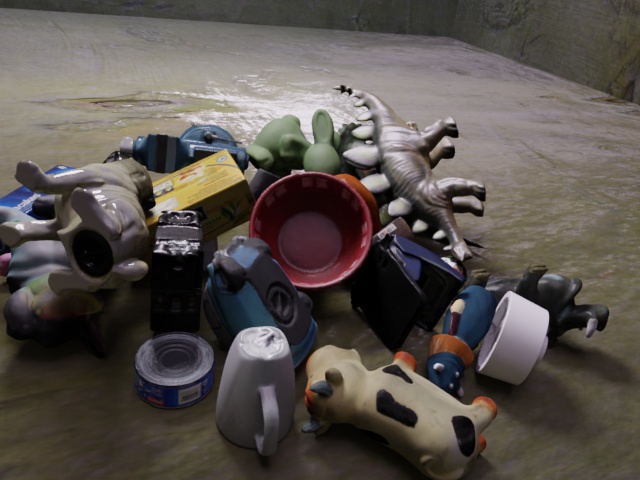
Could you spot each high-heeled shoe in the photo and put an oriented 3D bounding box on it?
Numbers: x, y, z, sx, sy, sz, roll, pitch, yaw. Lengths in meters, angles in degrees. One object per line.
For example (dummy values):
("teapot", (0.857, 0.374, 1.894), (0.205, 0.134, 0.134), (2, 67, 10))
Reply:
("high-heeled shoe", (-0.044, -0.081, 0.886), (0.086, 0.145, 0.249), (22, 34, 20))

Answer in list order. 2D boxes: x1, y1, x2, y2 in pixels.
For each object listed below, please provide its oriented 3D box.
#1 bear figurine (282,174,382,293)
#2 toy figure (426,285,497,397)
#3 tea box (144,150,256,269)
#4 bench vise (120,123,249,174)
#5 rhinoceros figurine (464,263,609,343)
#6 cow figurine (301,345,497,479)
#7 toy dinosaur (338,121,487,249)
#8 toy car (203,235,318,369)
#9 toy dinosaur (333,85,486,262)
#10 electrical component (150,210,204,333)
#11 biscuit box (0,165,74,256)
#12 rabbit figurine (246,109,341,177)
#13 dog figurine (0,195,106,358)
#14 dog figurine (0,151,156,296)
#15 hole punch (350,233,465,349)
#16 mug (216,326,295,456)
("bear figurine", (-0.002, -0.004, 0.810), (0.120, 0.132, 0.196), (41, 81, 11))
("toy figure", (0.171, 0.125, 0.662), (0.064, 0.057, 0.154), (37, 60, 3))
("tea box", (-0.179, -0.044, 0.730), (0.170, 0.068, 0.098), (-25, 42, -8))
("bench vise", (-0.246, -0.154, 0.994), (0.224, 0.128, 0.241), (-7, 12, -9))
("rhinoceros figurine", (0.288, 0.089, 0.730), (0.190, 0.112, 0.073), (1, 0, 11))
("cow figurine", (0.067, 0.173, 0.550), (0.195, 0.085, 0.127), (27, 28, 27))
("toy dinosaur", (0.137, -0.109, 1.027), (0.192, 0.131, 0.405), (-17, 43, -10))
("toy car", (-0.084, 0.082, 0.630), (0.161, 0.103, 0.109), (55, 31, -12))
("toy dinosaur", (0.142, -0.139, 0.920), (0.199, 0.104, 0.472), (-17, 51, 0))
("electrical component", (-0.170, 0.045, 0.644), (0.058, 0.134, 0.115), (4, 29, -12))
("biscuit box", (-0.423, -0.048, 0.808), (0.063, 0.059, 0.203), (12, 30, 5))
("rabbit figurine", (-0.023, -0.158, 1.012), (0.170, 0.121, 0.159), (31, 77, 27))
("dog figurine", (-0.298, 0.042, 0.651), (0.219, 0.108, 0.191), (35, 36, 30))
("dog figurine", (-0.221, -0.028, 0.605), (0.172, 0.121, 0.190), (43, 25, 5))
("hole punch", (0.113, 0.063, 0.706), (0.092, 0.142, 0.116), (-14, 51, -32))
("mug", (-0.061, 0.147, 0.529), (0.081, 0.107, 0.110), (1, 29, -12))
